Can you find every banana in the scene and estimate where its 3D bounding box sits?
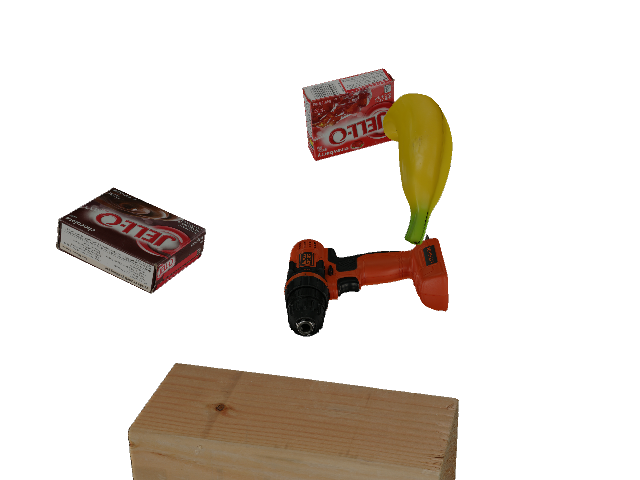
[{"bbox_3d":[0.068,-0.073,0.785,0.037,0.070,0.197,25,25,-12],"label":"banana"}]

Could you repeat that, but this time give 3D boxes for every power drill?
[{"bbox_3d":[0.051,0.050,1.238,0.187,0.057,0.184,-2,28,1],"label":"power drill"}]

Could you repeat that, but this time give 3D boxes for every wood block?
[{"bbox_3d":[-0.015,0.154,0.729,0.206,0.090,0.090,6,27,14],"label":"wood block"}]

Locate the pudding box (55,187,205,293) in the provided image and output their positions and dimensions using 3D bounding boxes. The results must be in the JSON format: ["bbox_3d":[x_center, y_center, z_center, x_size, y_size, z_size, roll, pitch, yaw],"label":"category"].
[{"bbox_3d":[-0.181,-0.002,1.021,0.114,0.039,0.089,22,29,17],"label":"pudding box"}]

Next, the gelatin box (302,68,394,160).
[{"bbox_3d":[0.030,-0.125,1.063,0.089,0.073,0.030,-15,43,-11],"label":"gelatin box"}]
